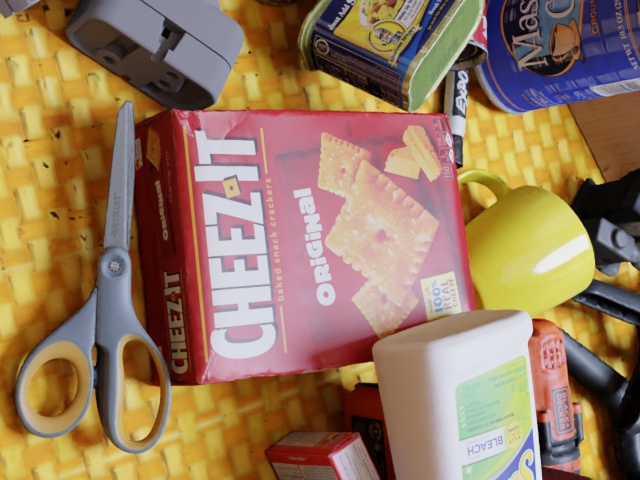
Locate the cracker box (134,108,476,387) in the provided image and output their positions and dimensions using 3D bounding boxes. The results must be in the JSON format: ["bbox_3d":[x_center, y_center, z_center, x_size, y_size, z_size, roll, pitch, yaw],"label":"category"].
[{"bbox_3d":[-0.005,0.001,0.685,0.213,0.072,0.164,-3,84,-33],"label":"cracker box"}]

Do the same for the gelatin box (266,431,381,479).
[{"bbox_3d":[0.013,0.164,0.671,0.030,0.073,0.089,-31,100,-33],"label":"gelatin box"}]

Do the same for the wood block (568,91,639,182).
[{"bbox_3d":[0.311,-0.115,0.832,0.090,0.207,0.091,-37,103,-32],"label":"wood block"}]

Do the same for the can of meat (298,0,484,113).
[{"bbox_3d":[0.049,-0.143,0.707,0.084,0.057,0.102,29,73,20],"label":"can of meat"}]

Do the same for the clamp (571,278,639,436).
[{"bbox_3d":[0.267,0.082,0.836,0.171,0.039,0.120,-6,88,-34],"label":"clamp"}]

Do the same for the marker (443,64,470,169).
[{"bbox_3d":[0.102,-0.108,0.805,0.020,0.020,0.121,14,75,-32],"label":"marker"}]

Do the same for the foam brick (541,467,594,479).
[{"bbox_3d":[0.144,0.194,0.707,0.052,0.051,0.078,-1,94,-34],"label":"foam brick"}]

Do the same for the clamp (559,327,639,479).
[{"bbox_3d":[0.271,0.126,0.871,0.164,0.036,0.210,-31,97,-33],"label":"clamp"}]

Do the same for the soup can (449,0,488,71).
[{"bbox_3d":[0.087,-0.181,0.777,0.068,0.069,0.102,7,78,-33],"label":"soup can"}]

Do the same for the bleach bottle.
[{"bbox_3d":[0.100,0.175,0.653,0.102,0.068,0.251,-14,95,-38],"label":"bleach bottle"}]

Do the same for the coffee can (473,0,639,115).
[{"bbox_3d":[0.197,-0.155,0.791,0.102,0.141,0.103,7,81,-46],"label":"coffee can"}]

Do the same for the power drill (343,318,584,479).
[{"bbox_3d":[0.109,0.156,0.748,0.187,0.057,0.184,-6,89,-36],"label":"power drill"}]

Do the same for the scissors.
[{"bbox_3d":[-0.136,0.026,0.609,0.096,0.016,0.202,-11,90,-15],"label":"scissors"}]
